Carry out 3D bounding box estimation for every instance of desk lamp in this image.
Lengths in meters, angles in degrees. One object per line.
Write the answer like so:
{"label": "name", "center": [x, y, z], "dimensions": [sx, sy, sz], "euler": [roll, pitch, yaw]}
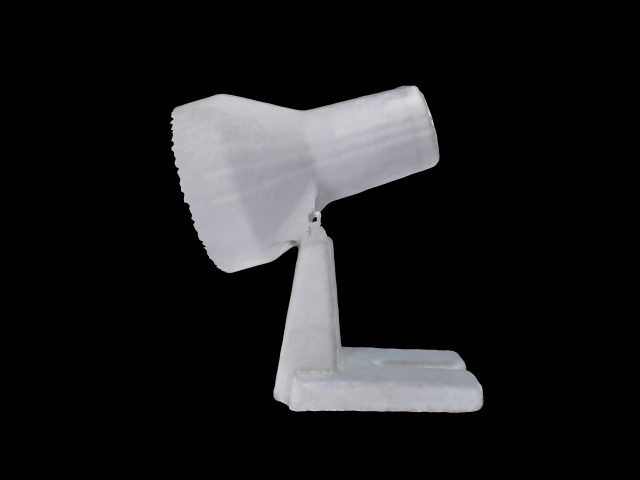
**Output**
{"label": "desk lamp", "center": [0.004, 0.001, 0.400], "dimensions": [0.203, 0.213, 0.118], "euler": [0, 4, 2]}
